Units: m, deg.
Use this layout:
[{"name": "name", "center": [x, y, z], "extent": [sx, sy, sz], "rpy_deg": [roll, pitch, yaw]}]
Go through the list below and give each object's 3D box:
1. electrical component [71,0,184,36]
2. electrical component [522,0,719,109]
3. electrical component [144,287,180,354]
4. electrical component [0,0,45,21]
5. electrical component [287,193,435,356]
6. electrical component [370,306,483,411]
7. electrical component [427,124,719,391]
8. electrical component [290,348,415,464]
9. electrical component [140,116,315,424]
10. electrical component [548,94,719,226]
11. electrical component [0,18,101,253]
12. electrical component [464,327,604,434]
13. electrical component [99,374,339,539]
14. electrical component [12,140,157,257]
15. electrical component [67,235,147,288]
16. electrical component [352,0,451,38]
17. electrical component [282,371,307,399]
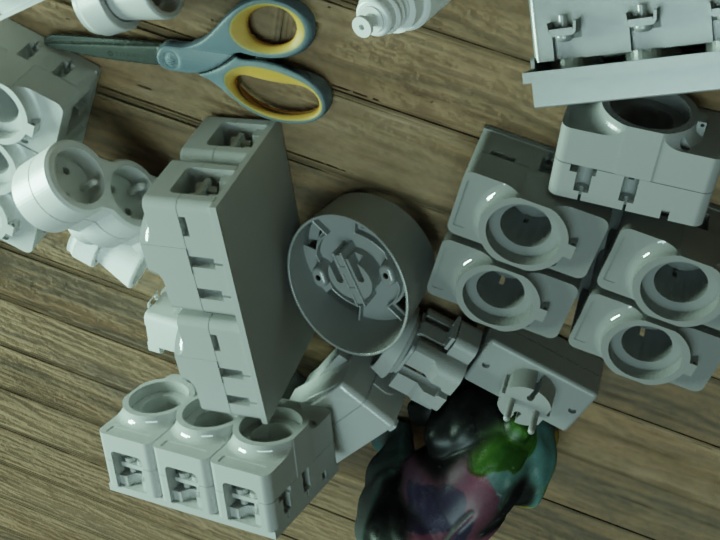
[{"name": "electrical component", "center": [-0.143, -0.171, 0.662], "extent": [0.055, 0.045, 0.045], "rpy_deg": [-8, 125, 28]}, {"name": "electrical component", "center": [0.153, -0.125, 0.563], "extent": [0.121, 0.079, 0.063], "rpy_deg": [-2, 105, 24]}, {"name": "electrical component", "center": [-0.133, 0.045, 0.844], "extent": [0.064, 0.042, 0.081], "rpy_deg": [14, 132, 13]}, {"name": "electrical component", "center": [-0.191, -0.206, 0.637], "extent": [0.121, 0.063, 0.078], "rpy_deg": [-13, 125, 31]}, {"name": "electrical component", "center": [0.000, 0.000, 0.730], "extent": [0.099, 0.064, 0.099], "rpy_deg": [21, 136, 22]}, {"name": "electrical component", "center": [0.044, 0.060, 0.772], "extent": [0.057, 0.058, 0.078], "rpy_deg": [28, 134, -5]}, {"name": "electrical component", "center": [0.146, -0.003, 0.673], "extent": [0.186, 0.060, 0.105], "rpy_deg": [20, 133, 6]}, {"name": "electrical component", "center": [-0.014, 0.100, 0.826], "extent": [0.061, 0.061, 0.096], "rpy_deg": [39, 132, -12]}, {"name": "electrical component", "center": [-0.087, 0.000, 0.742], "extent": [0.060, 0.105, 0.186], "rpy_deg": [6, 130, 18]}, {"name": "electrical component", "center": [0.160, -0.070, 0.617], "extent": [0.089, 0.050, 0.055], "rpy_deg": [14, 132, 11]}, {"name": "electrical component", "center": [-0.251, -0.092, 0.762], "extent": [0.089, 0.061, 0.150], "rpy_deg": [28, 133, -2]}, {"name": "electrical component", "center": [0.117, 0.082, 0.746], "extent": [0.083, 0.075, 0.047], "rpy_deg": [28, 133, -1]}, {"name": "electrical component", "center": [-0.104, 0.129, 0.792], "extent": [0.150, 0.089, 0.061], "rpy_deg": [9, 118, 28]}, {"name": "electrical component", "center": [-0.180, -0.040, 0.747], "extent": [0.074, 0.052, 0.138], "rpy_deg": [-23, 154, 36]}, {"name": "electrical component", "center": [-0.186, -0.018, 0.809], "extent": [0.055, 0.045, 0.045], "rpy_deg": [29, 133, -2]}, {"name": "electrical component", "center": [0.022, -0.150, 0.592], "extent": [0.040, 0.078, 0.040], "rpy_deg": [23, 137, 23]}, {"name": "electrical component", "center": [-0.077, 0.126, 0.890], "extent": [0.099, 0.064, 0.099], "rpy_deg": [6, 142, 5]}]
